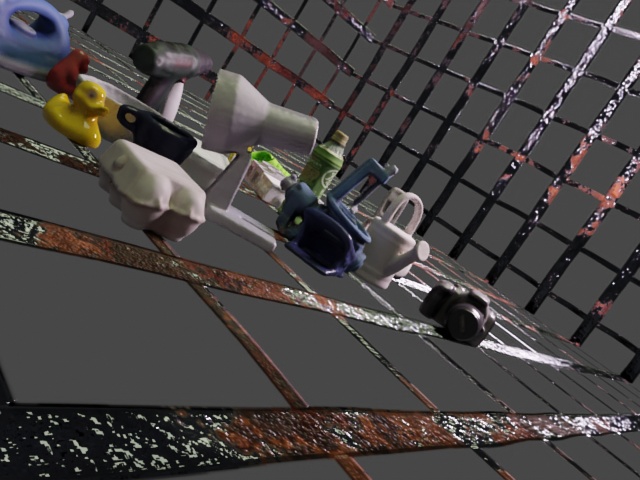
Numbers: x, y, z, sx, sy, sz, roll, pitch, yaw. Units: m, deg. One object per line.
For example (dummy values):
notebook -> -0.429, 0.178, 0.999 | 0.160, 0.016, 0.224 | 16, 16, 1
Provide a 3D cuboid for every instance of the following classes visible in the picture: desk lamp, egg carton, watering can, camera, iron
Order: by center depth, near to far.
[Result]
egg carton -> -0.206, -0.062, 0.691 | 0.108, 0.069, 0.149 | 23, 13, -45
desk lamp -> -0.110, -0.124, 0.877 | 0.204, 0.213, 0.118 | 30, 10, -15
iron -> -0.538, -0.380, 1.023 | 0.118, 0.141, 0.258 | 33, 9, 4
camera -> 0.274, 0.139, 1.123 | 0.143, 0.101, 0.137 | 35, 10, 14
watering can -> 0.147, -0.002, 1.147 | 0.172, 0.194, 0.101 | 37, 10, 26

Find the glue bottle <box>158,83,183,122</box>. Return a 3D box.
glue bottle -> -0.326, -0.305, 1.230 | 0.078, 0.173, 0.037 | 39, 12, 37

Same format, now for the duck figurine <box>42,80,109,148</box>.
duck figurine -> -0.355, -0.197, 0.851 | 0.104, 0.086, 0.078 | 36, 10, 22

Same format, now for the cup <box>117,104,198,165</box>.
cup -> -0.251, -0.133, 0.832 | 0.118, 0.095, 0.091 | 28, 10, -23

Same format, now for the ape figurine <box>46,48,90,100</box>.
ape figurine -> -0.465, -0.316, 1.080 | 0.076, 0.092, 0.077 | 22, 14, -48

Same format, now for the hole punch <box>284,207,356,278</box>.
hole punch -> 0.009, 0.004, 0.986 | 0.108, 0.091, 0.101 | 36, 10, 22

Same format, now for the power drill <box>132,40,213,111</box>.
power drill -> -0.310, -0.296, 1.125 | 0.075, 0.208, 0.230 | 33, 9, 6

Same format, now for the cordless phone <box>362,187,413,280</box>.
cordless phone -> 0.171, -0.015, 1.318 | 0.148, 0.185, 0.094 | 31, 9, -7

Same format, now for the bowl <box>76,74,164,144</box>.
bowl -> -0.343, -0.206, 0.968 | 0.167, 0.074, 0.167 | 31, 9, -5

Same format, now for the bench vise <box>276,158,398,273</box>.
bench vise -> 0.031, -0.073, 1.058 | 0.208, 0.219, 0.121 | 30, 9, -12
